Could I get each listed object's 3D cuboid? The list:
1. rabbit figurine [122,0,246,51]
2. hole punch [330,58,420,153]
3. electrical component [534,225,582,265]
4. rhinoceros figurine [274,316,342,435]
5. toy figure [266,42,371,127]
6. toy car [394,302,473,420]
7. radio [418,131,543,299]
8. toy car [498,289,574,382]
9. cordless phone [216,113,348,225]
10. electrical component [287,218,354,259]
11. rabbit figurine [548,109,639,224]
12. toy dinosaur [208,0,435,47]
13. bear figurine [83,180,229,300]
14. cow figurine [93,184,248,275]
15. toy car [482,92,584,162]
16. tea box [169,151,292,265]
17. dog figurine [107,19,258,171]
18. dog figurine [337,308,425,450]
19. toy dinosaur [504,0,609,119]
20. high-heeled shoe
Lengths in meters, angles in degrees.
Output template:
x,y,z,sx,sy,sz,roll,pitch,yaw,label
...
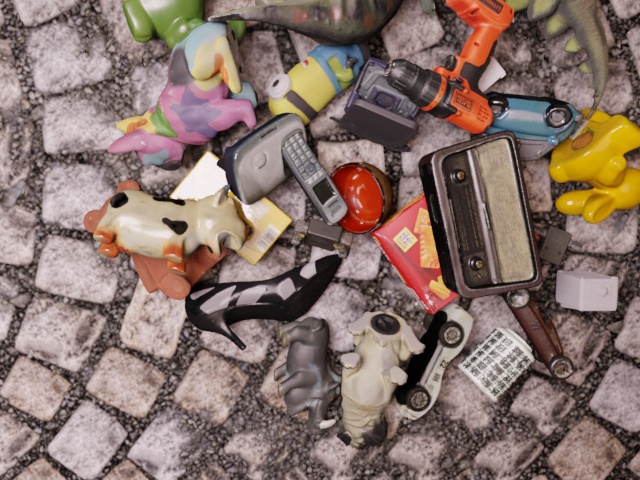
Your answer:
x,y,z,sx,sy,sz,roll,pitch,yaw,label
-0.191,-0.304,0.819,0.159,0.121,0.170,-28,113,-7,rabbit figurine
0.098,-0.205,0.827,0.142,0.116,0.092,19,77,-8,hole punch
0.389,0.011,0.901,0.094,0.021,0.063,20,93,-5,electrical component
-0.018,0.219,0.874,0.112,0.073,0.190,-3,92,-14,rhinoceros figurine
-0.001,-0.247,0.834,0.180,0.082,0.089,-34,94,-3,toy figure
0.180,0.196,0.875,0.056,0.073,0.201,25,92,-18,toy car
0.233,-0.034,0.792,0.131,0.073,0.229,-13,92,-4,radio
0.349,0.138,0.874,0.053,0.089,0.202,-33,94,4,toy car
-0.049,-0.081,0.795,0.146,0.089,0.184,-42,101,-33,cordless phone
-0.001,-0.002,0.847,0.102,0.078,0.045,18,69,-8,electrical component
0.459,-0.101,0.855,0.173,0.122,0.162,31,95,-24,rabbit figurine
0.048,-0.350,0.765,0.192,0.131,0.405,42,71,4,toy dinosaur
-0.254,-0.006,0.817,0.195,0.132,0.120,48,64,-9,bear figurine
-0.196,-0.023,0.746,0.195,0.085,0.127,12,66,-1,cow figurine
0.319,-0.175,0.847,0.162,0.109,0.102,6,111,5,toy car
-0.137,-0.049,0.845,0.169,0.068,0.098,41,90,-4,tea box
-0.205,-0.194,0.761,0.219,0.109,0.191,-17,132,3,dog figurine
0.086,0.226,0.877,0.121,0.172,0.190,23,131,20,dog figurine
0.372,-0.427,0.833,0.199,0.105,0.471,-26,86,6,toy dinosaur
-0.094,0.071,0.872,0.249,0.086,0.145,-38,61,-19,high-heeled shoe
